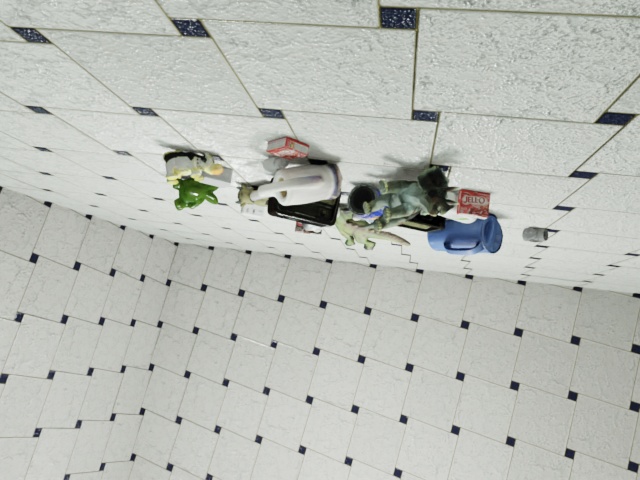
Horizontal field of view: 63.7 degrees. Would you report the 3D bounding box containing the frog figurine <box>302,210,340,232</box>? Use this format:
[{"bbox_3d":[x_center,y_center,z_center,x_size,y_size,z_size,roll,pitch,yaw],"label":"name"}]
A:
[{"bbox_3d":[0.006,-0.091,1.814,0.159,0.137,0.123,15,-175,-28],"label":"frog figurine"}]

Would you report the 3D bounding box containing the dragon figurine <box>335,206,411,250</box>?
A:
[{"bbox_3d":[0.130,-0.061,1.981,0.411,0.124,0.239,9,164,32],"label":"dragon figurine"}]

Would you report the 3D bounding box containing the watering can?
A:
[{"bbox_3d":[-0.071,-0.150,1.443,0.225,0.104,0.347,-9,-176,-20],"label":"watering can"}]
